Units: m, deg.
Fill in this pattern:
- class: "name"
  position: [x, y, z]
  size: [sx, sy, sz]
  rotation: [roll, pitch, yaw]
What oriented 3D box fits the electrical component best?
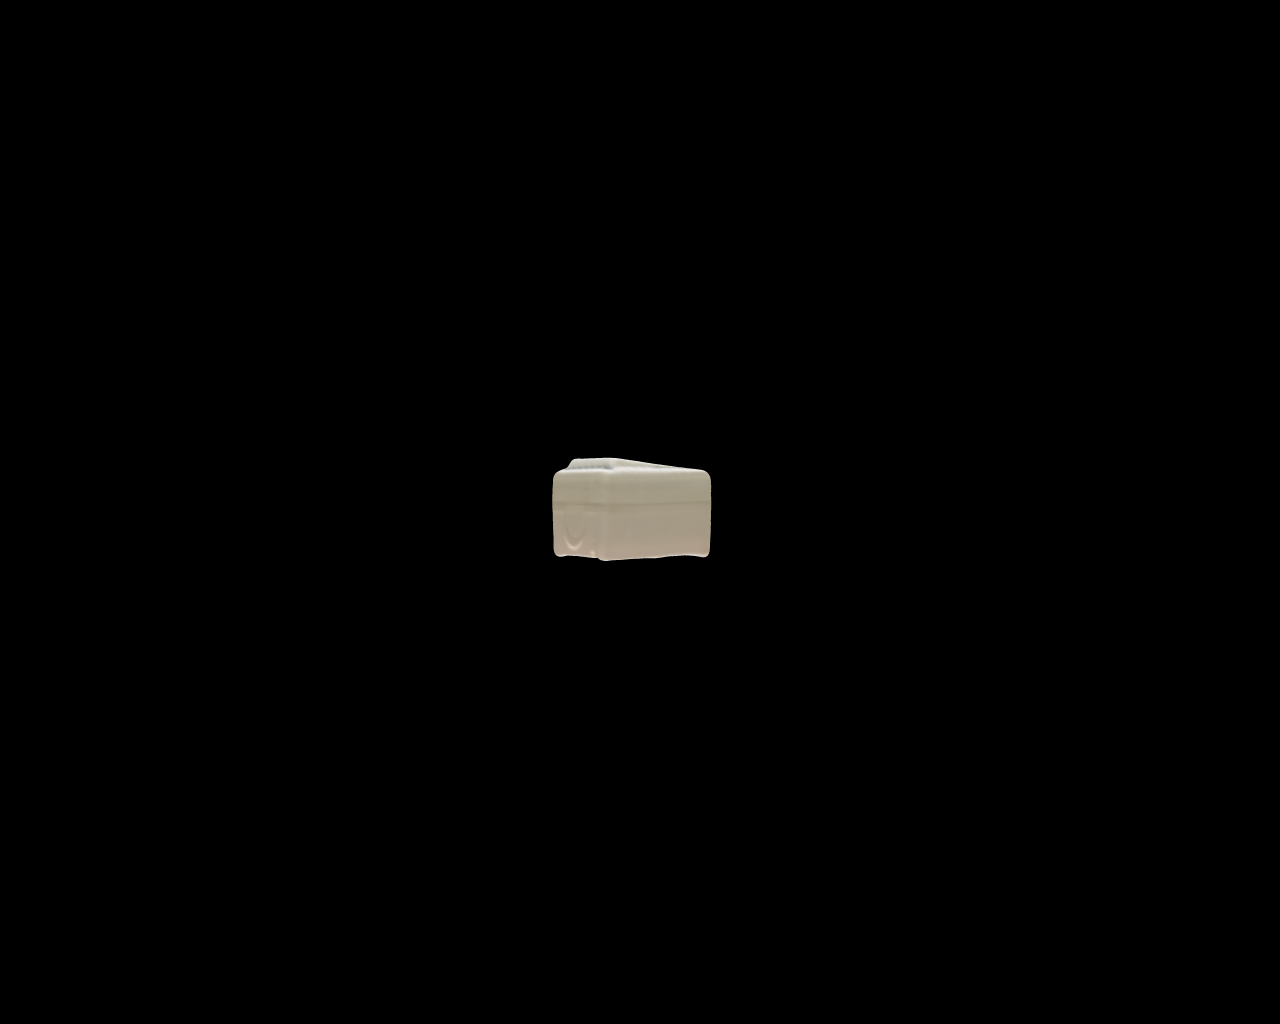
- class: "electrical component"
  position: [0.001, -0.003, 0.650]
  size: [0.096, 0.061, 0.061]
  rotation: [-1, 3, -34]
